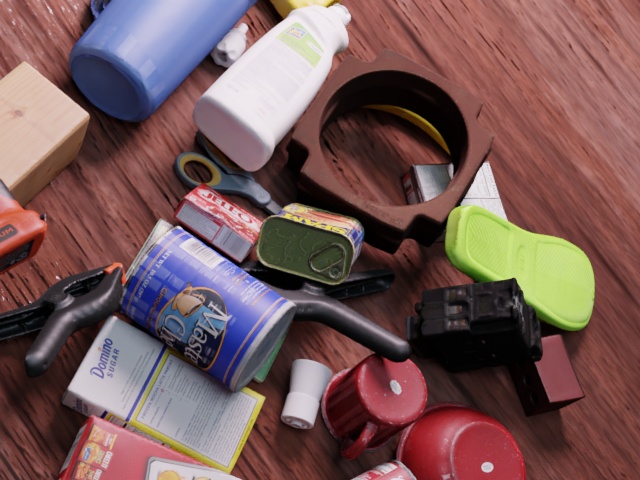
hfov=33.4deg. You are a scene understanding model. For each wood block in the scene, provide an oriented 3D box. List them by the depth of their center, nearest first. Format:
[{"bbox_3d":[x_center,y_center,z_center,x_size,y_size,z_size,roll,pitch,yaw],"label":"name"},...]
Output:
[{"bbox_3d":[-0.331,-0.068,1.046,0.091,0.090,0.205,40,56,0],"label":"wood block"}]

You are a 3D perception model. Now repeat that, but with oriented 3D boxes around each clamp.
[{"bbox_3d":[-0.260,0.071,1.024,0.120,0.039,0.171,14,31,26],"label":"clamp"},{"bbox_3d":[-0.005,0.056,1.128,0.210,0.036,0.164,16,25,-3],"label":"clamp"}]

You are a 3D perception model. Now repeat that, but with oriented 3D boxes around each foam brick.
[{"bbox_3d":[0.256,0.155,1.219,0.051,0.053,0.078,-8,68,-27],"label":"foam brick"}]

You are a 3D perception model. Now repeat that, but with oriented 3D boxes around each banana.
[{"bbox_3d":[0.115,-0.151,1.324,0.197,0.037,0.069,21,81,-11],"label":"banana"}]

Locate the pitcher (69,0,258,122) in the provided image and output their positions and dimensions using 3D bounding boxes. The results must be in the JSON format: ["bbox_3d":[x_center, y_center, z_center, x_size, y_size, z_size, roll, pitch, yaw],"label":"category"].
[{"bbox_3d":[-0.179,-0.251,1.195,0.145,0.149,0.242,44,58,-18],"label":"pitcher"}]

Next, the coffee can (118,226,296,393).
[{"bbox_3d":[-0.109,0.067,1.036,0.140,0.103,0.102,34,55,9],"label":"coffee can"}]

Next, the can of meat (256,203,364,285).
[{"bbox_3d":[-0.007,0.001,1.136,0.102,0.057,0.084,16,17,9],"label":"can of meat"}]

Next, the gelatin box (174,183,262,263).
[{"bbox_3d":[-0.105,-0.020,1.133,0.089,0.030,0.073,35,18,0],"label":"gelatin box"}]

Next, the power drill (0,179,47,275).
[{"bbox_3d":[-0.346,-0.043,0.936,0.184,0.057,0.188,-33,80,-33],"label":"power drill"}]

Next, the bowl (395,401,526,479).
[{"bbox_3d":[0.161,0.242,1.124,0.161,0.055,0.162,12,63,-24],"label":"bowl"}]

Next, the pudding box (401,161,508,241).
[{"bbox_3d":[0.163,-0.047,1.288,0.113,0.039,0.090,-3,65,-25],"label":"pudding box"}]

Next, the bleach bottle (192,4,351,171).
[{"bbox_3d":[-0.034,-0.190,1.216,0.102,0.068,0.250,41,54,-1],"label":"bleach bottle"}]

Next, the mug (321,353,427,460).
[{"bbox_3d":[0.054,0.174,1.101,0.093,0.082,0.117,35,56,-5],"label":"mug"}]

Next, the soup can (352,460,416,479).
[{"bbox_3d":[0.044,0.269,1.057,0.102,0.069,0.068,-21,75,-31],"label":"soup can"}]

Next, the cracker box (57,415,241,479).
[{"bbox_3d":[-0.148,0.280,0.965,0.213,0.072,0.164,26,59,-11],"label":"cracker box"}]

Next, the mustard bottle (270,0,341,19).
[{"bbox_3d":[-0.060,-0.350,1.328,0.191,0.058,0.096,44,56,1],"label":"mustard bottle"}]

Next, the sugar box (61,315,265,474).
[{"bbox_3d":[-0.152,0.156,1.040,0.176,0.048,0.093,29,55,-5],"label":"sugar box"}]

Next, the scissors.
[{"bbox_3d":[-0.085,-0.044,1.189,0.096,0.016,0.202,-31,81,-31],"label":"scissors"}]
